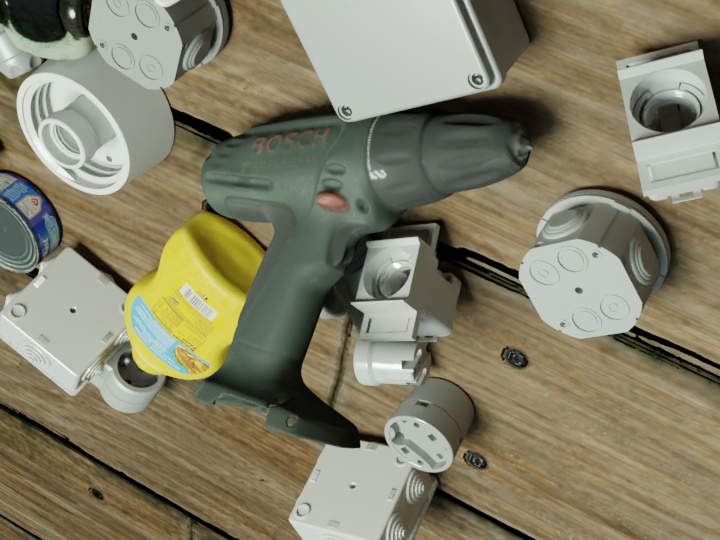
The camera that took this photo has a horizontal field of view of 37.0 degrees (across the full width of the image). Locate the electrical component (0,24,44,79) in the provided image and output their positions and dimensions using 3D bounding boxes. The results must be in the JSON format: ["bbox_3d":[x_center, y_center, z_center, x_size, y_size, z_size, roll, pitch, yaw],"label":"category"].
[{"bbox_3d":[-0.256,-0.171,0.774,0.035,0.035,0.061,-9,118,40],"label":"electrical component"}]

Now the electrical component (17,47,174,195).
[{"bbox_3d":[-0.195,-0.104,0.769,0.108,0.060,0.108,19,135,21],"label":"electrical component"}]

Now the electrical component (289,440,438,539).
[{"bbox_3d":[0.002,0.184,0.856,0.100,0.099,0.048,6,141,31],"label":"electrical component"}]

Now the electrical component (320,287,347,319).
[{"bbox_3d":[-0.032,0.017,0.778,0.046,0.040,0.040,-10,119,46],"label":"electrical component"}]

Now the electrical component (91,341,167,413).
[{"bbox_3d":[-0.242,0.077,0.966,0.138,0.052,0.073,39,138,0],"label":"electrical component"}]

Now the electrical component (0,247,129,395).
[{"bbox_3d":[-0.243,0.041,0.903,0.100,0.099,0.048,39,151,-1],"label":"electrical component"}]

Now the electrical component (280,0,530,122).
[{"bbox_3d":[0.020,-0.146,0.585,0.109,0.056,0.108,-7,121,39],"label":"electrical component"}]

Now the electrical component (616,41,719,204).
[{"bbox_3d":[0.159,-0.070,0.543,0.042,0.081,0.063,-12,150,17],"label":"electrical component"}]

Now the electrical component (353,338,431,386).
[{"bbox_3d":[0.024,0.065,0.781,0.046,0.040,0.040,2,127,26],"label":"electrical component"}]

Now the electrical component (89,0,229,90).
[{"bbox_3d":[-0.128,-0.159,0.682,0.080,0.051,0.080,19,135,21],"label":"electrical component"}]

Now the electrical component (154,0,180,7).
[{"bbox_3d":[-0.088,-0.215,0.571,0.109,0.056,0.108,-27,111,14],"label":"electrical component"}]

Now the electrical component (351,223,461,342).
[{"bbox_3d":[0.033,0.014,0.704,0.042,0.081,0.064,-4,152,38],"label":"electrical component"}]

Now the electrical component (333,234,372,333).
[{"bbox_3d":[0.000,0.000,0.737,0.043,0.043,0.081,-7,121,39],"label":"electrical component"}]

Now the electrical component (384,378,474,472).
[{"bbox_3d":[0.053,0.113,0.796,0.055,0.047,0.055,19,135,21],"label":"electrical component"}]

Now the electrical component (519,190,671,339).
[{"bbox_3d":[0.137,-0.003,0.633,0.080,0.051,0.080,19,135,21],"label":"electrical component"}]
